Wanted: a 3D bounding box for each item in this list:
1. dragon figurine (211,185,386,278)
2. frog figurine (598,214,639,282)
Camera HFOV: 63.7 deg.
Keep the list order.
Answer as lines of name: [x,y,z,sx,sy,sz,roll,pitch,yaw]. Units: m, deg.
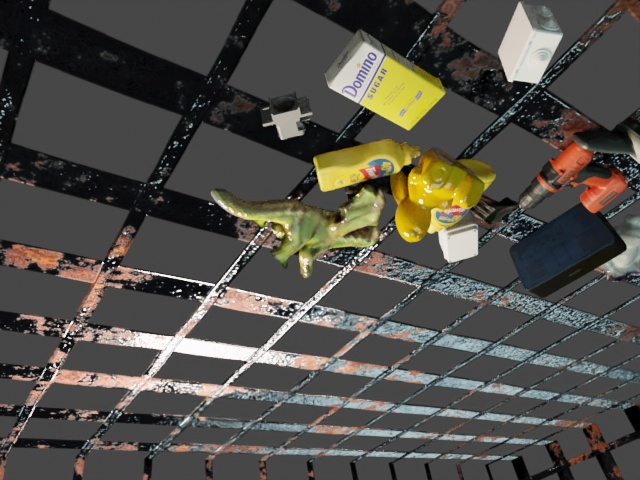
dragon figurine: [0.003,-0.049,0.969,0.241,0.405,0.124,-27,63,13]
frog figurine: [0.756,0.008,1.293,0.137,0.124,0.157,-6,105,5]
